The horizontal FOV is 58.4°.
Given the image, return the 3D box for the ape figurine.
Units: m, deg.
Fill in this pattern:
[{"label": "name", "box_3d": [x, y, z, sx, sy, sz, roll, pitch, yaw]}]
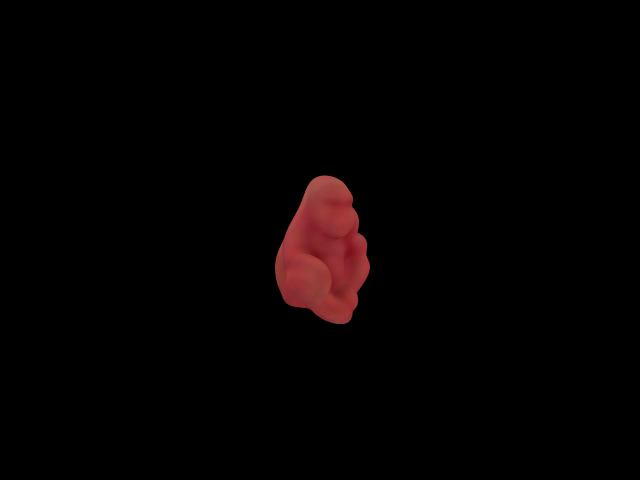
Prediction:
[{"label": "ape figurine", "box_3d": [0.004, 0.001, 0.400, 0.078, 0.092, 0.075, -14, 22, -37]}]
